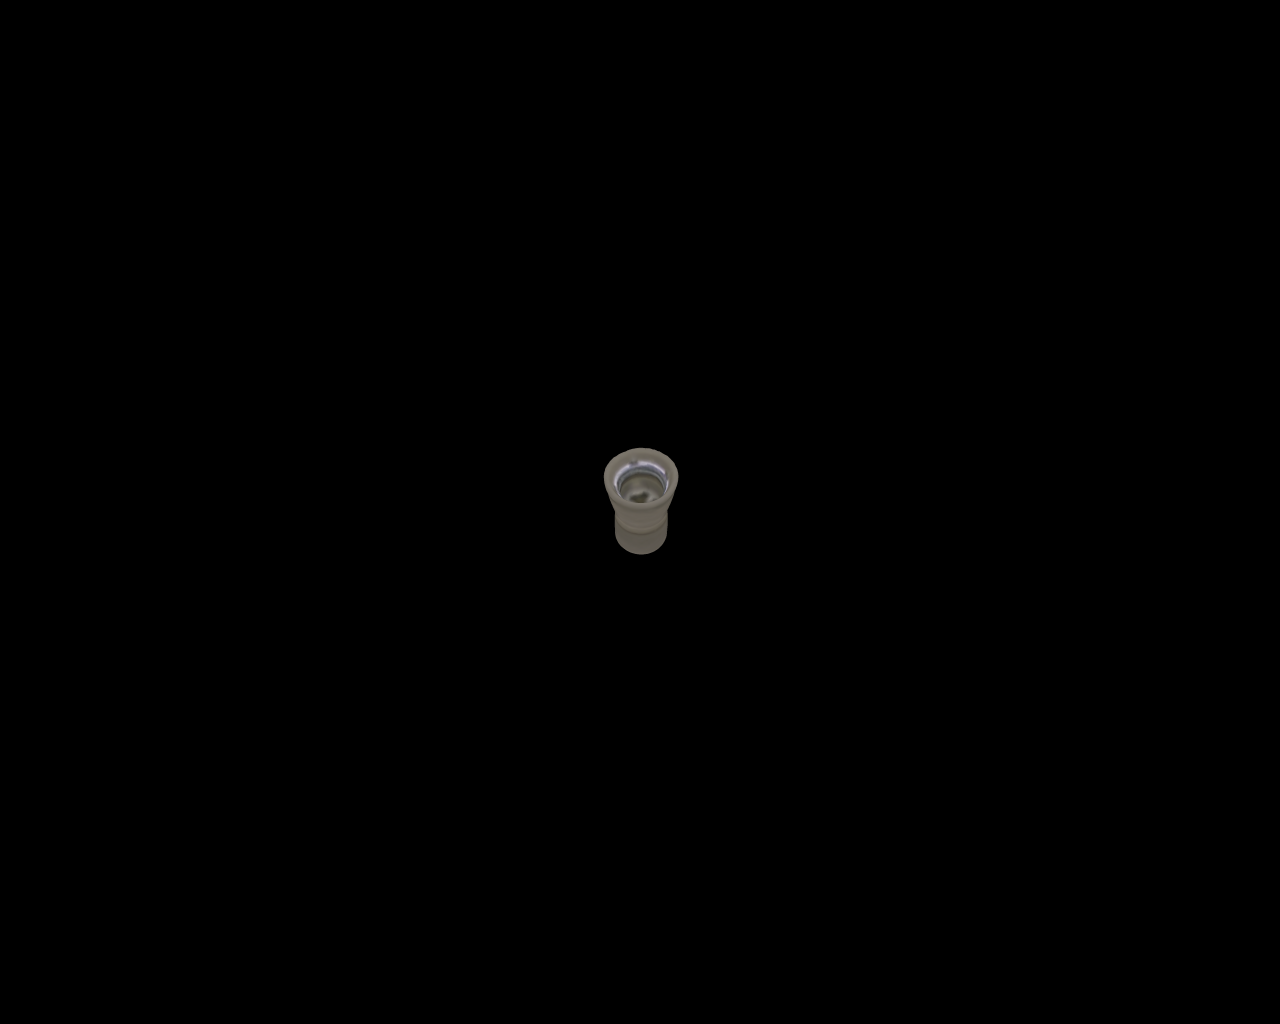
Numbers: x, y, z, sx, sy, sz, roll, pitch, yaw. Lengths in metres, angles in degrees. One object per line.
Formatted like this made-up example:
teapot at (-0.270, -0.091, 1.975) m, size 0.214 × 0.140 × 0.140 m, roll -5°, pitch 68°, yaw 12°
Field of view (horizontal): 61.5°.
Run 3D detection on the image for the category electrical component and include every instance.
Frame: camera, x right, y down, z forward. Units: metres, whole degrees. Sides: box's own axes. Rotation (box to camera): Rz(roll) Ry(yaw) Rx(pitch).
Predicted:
electrical component at (0.001, -0.003, 0.650) m, size 0.044 × 0.044 × 0.065 m, roll 0°, pitch -36°, yaw 0°
